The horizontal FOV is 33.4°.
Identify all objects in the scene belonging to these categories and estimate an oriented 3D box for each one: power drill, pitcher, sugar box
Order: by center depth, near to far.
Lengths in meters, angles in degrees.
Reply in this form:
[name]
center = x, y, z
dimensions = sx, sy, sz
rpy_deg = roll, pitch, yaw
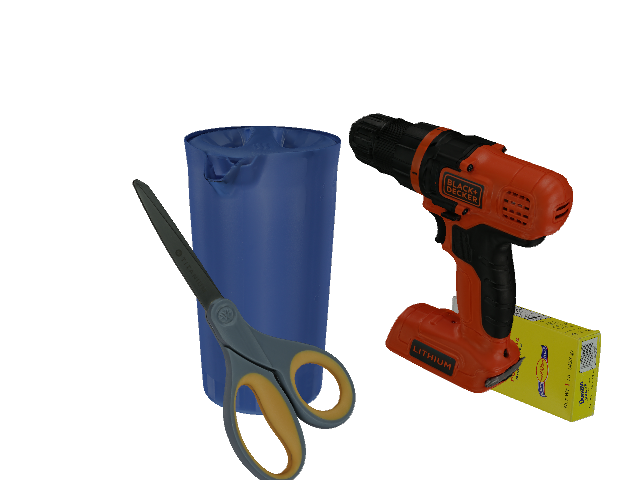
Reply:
[power drill]
center = 0.092, 0.007, 0.798
dimensions = 0.185, 0.188, 0.057
rpy_deg = 26, 38, 37
[pitcher]
center = -0.046, 0.020, 0.945
dimensions = 0.149, 0.243, 0.145
rpy_deg = -5, 17, -21
[sugar box]
center = 0.214, 0.121, 1.146
dimensions = 0.048, 0.093, 0.177
rpy_deg = -8, 16, -41

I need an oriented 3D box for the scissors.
[scissors]
center = -0.041, 0.047, 0.653
dimensions = 0.096, 0.202, 0.016
rpy_deg = -17, -2, -28
